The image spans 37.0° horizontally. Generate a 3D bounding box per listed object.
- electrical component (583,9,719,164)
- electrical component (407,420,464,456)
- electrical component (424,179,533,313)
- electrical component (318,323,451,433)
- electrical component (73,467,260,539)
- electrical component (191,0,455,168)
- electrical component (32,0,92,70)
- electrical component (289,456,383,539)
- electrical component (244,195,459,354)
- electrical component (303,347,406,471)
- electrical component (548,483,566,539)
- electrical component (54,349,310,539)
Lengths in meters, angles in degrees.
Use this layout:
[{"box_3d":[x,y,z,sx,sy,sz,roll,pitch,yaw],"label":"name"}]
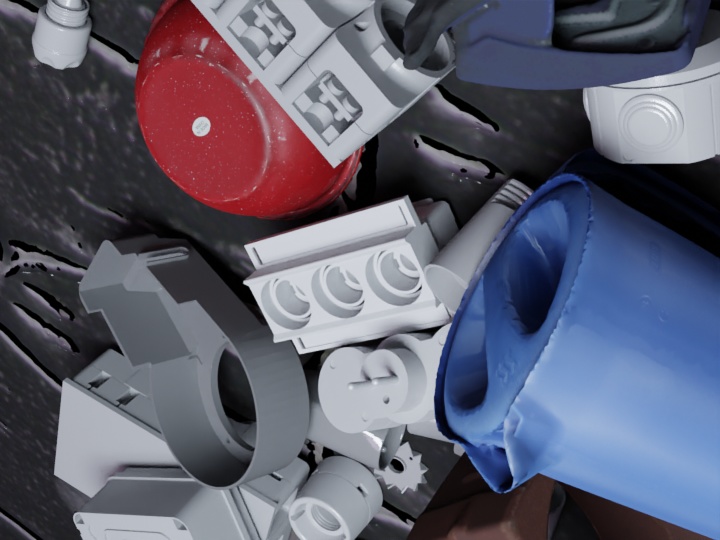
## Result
[{"box_3d":[0.143,-0.087,0.501,0.080,0.080,0.051,4,124,29],"label":"electrical component"},{"box_3d":[0.064,0.093,0.678,0.055,0.045,0.045,23,127,18],"label":"electrical component"},{"box_3d":[0.077,-0.014,0.586,0.043,0.081,0.043,38,159,17],"label":"electrical component"},{"box_3d":[0.025,0.063,0.619,0.138,0.074,0.052,-16,79,41],"label":"electrical component"},{"box_3d":[-0.135,0.186,0.764,0.113,0.057,0.078,-6,114,34],"label":"electrical component"},{"box_3d":[-0.023,-0.142,0.560,0.150,0.089,0.062,49,130,-3],"label":"electrical component"},{"box_3d":[-0.188,-0.161,0.685,0.035,0.035,0.061,33,127,10],"label":"electrical component"},{"box_3d":[-0.019,0.169,0.771,0.055,0.047,0.055,15,124,23],"label":"electrical component"},{"box_3d":[0.000,0.000,0.648,0.121,0.063,0.078,-14,109,36],"label":"electrical component"},{"box_3d":[-0.010,0.086,0.719,0.077,0.043,0.079,21,126,20],"label":"electrical component"},{"box_3d":[0.103,0.171,0.701,0.043,0.043,0.081,23,127,18],"label":"electrical component"},{"box_3d":[-0.137,0.150,0.822,0.186,0.060,0.105,28,128,14],"label":"electrical component"}]
